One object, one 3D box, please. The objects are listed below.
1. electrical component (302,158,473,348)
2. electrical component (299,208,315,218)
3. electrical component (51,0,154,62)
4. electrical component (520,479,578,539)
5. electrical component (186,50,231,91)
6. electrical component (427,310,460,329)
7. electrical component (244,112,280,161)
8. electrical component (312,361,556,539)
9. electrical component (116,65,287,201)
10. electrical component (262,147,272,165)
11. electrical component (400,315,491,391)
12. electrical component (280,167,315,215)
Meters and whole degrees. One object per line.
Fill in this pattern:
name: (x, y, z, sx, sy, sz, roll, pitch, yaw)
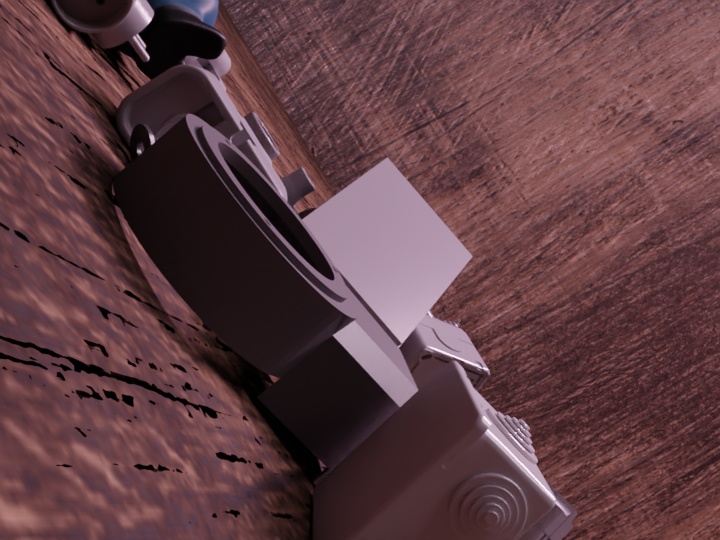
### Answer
electrical component: (0.000, 0.000, 0.666, 0.089, 0.062, 0.150, 49, 29, -1)
electrical component: (-0.039, -0.022, 1.004, 0.077, 0.043, 0.079, 57, 3, -27)
electrical component: (-0.143, -0.153, 0.607, 0.079, 0.044, 0.077, 57, 3, -36)
electrical component: (0.114, 0.182, 0.946, 0.150, 0.062, 0.089, 43, -5, 27)
electrical component: (-0.132, -0.164, 0.786, 0.078, 0.058, 0.057, 60, 0, 17)
electrical component: (0.034, 0.060, 0.864, 0.061, 0.096, 0.062, 58, 3, 7)
electrical component: (-0.092, -0.095, 0.840, 0.040, 0.046, 0.040, 58, 3, -5)
electrical component: (0.028, 0.093, 0.445, 0.048, 0.100, 0.099, 46, 5, -8)
electrical component: (-0.082, -0.059, 0.572, 0.095, 0.054, 0.059, 58, 3, -8)
electrical component: (-0.098, -0.092, 0.734, 0.081, 0.043, 0.043, 56, 4, -41)
electrical component: (0.032, 0.080, 0.747, 0.062, 0.096, 0.061, 23, 22, -30)
electrical component: (-0.060, -0.044, 0.708, 0.043, 0.062, 0.043, 58, 3, -5)
